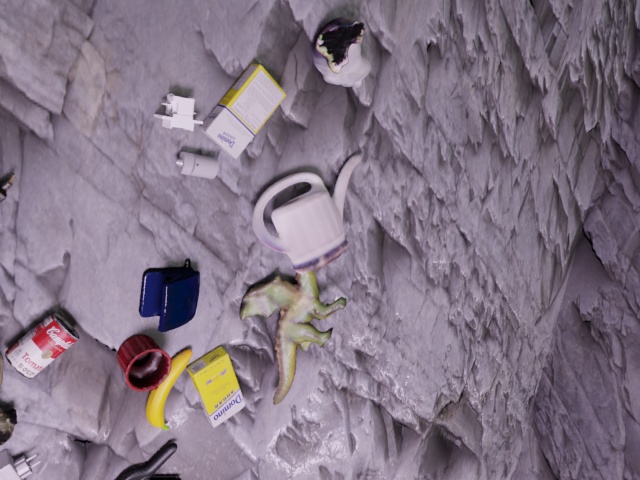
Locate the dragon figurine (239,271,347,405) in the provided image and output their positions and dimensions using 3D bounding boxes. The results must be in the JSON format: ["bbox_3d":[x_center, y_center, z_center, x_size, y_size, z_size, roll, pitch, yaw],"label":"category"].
[{"bbox_3d":[-0.090,0.190,1.262,0.241,0.123,0.412,31,84,-24],"label":"dragon figurine"}]

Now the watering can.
[{"bbox_3d":[0.004,-0.061,1.203,0.352,0.103,0.223,-28,101,-32],"label":"watering can"}]

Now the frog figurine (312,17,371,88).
[{"bbox_3d":[0.053,-0.411,1.147,0.159,0.123,0.137,7,96,-76],"label":"frog figurine"}]
